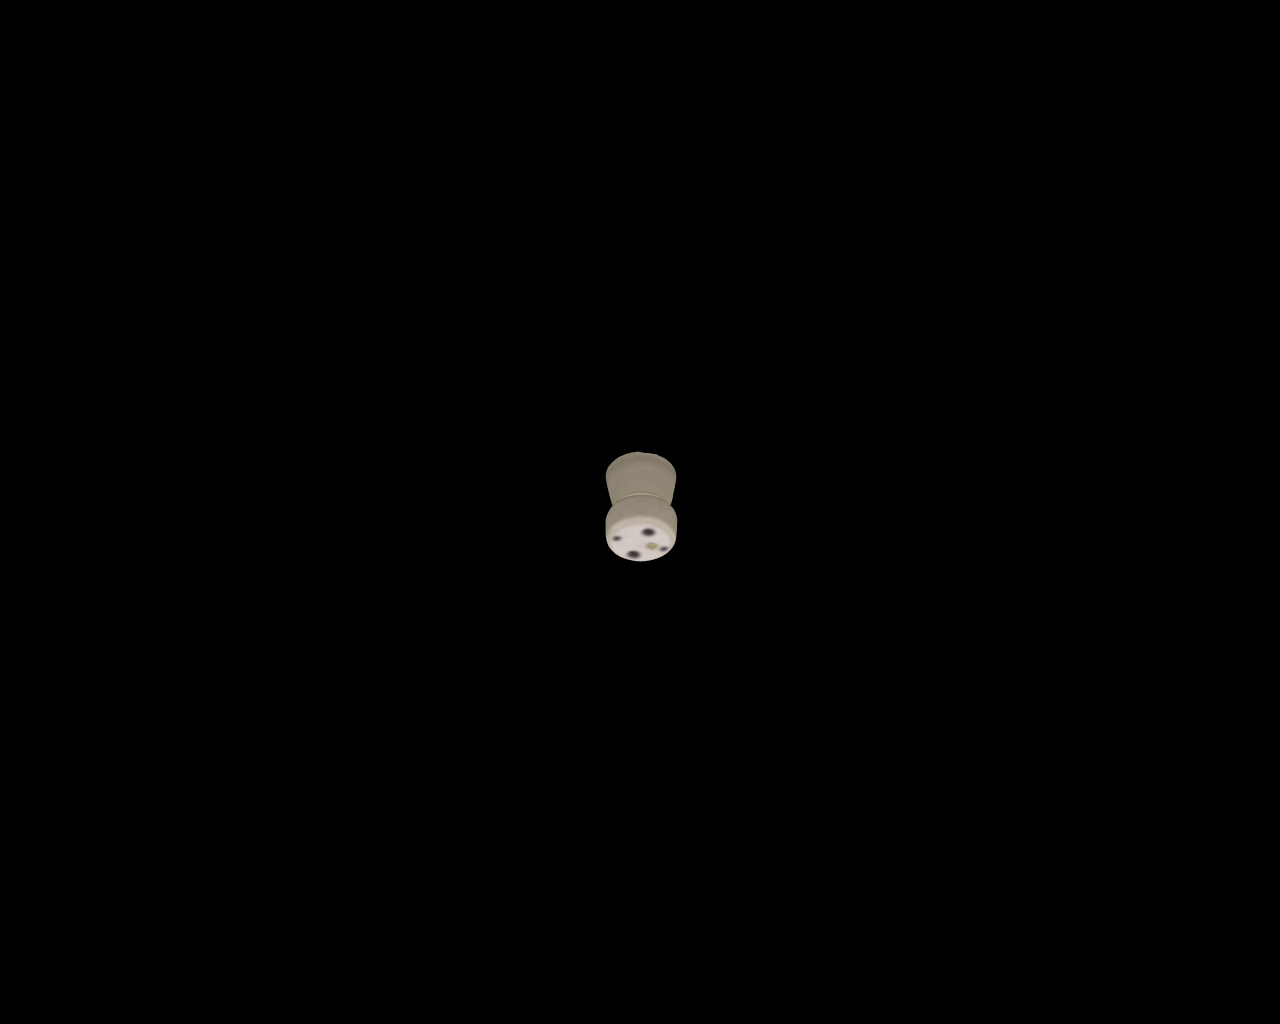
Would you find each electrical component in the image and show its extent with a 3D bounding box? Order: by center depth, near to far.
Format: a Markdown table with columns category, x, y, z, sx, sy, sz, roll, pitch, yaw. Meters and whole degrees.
| category | x | y | z | sx | sy | sz | roll | pitch | yaw |
| --- | --- | --- | --- | --- | --- | --- | --- | --- | --- |
| electrical component | 0.001 | -0.003 | 0.650 | 0.045 | 0.055 | 0.044 | 0 | -40 | 0 |
